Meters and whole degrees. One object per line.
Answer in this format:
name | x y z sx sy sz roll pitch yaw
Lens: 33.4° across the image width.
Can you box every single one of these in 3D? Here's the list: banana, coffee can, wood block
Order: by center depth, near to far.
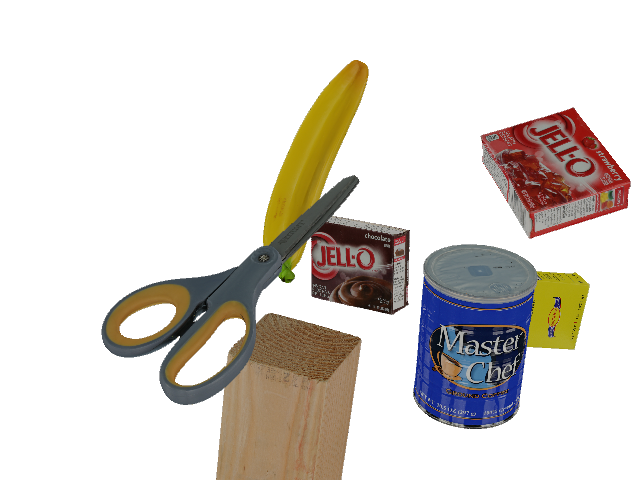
banana | -0.007 -0.051 0.859 0.037 0.197 0.070 28 -20 -31
wood block | -0.032 0.180 0.923 0.090 0.206 0.090 14 24 16
coffee can | 0.142 0.088 0.993 0.103 0.140 0.103 1 27 -1

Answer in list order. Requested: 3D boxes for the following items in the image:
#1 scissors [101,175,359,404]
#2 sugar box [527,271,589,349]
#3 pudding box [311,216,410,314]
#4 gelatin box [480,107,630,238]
scissors | -0.053 0.015 0.625 0.096 0.016 0.201 10 43 17
sugar box | 0.238 0.084 1.326 0.176 0.093 0.048 3 19 -15
pudding box | 0.043 0.025 1.170 0.114 0.090 0.039 10 19 33
gelatin box | 0.162 -0.049 0.743 0.073 0.030 0.089 -17 45 -5
